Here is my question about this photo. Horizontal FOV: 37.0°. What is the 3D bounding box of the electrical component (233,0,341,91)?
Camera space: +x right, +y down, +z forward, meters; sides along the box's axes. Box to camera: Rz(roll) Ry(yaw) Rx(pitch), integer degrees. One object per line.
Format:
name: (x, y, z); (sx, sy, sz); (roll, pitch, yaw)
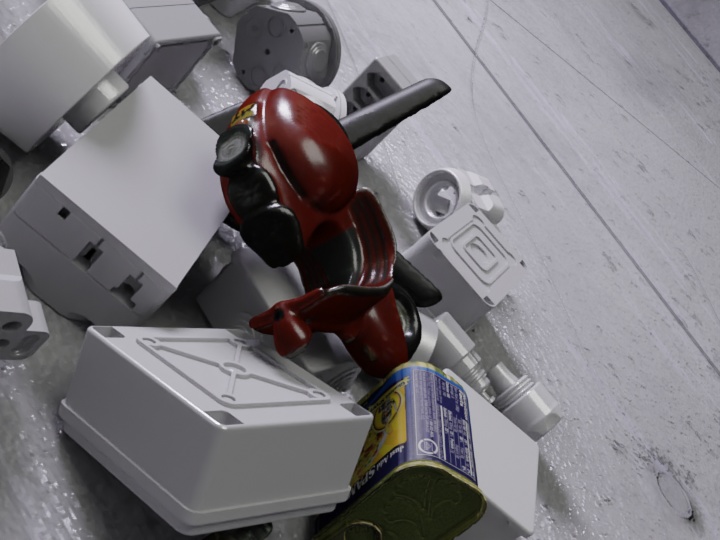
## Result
electrical component: (-0.060, -0.177, 0.867); (0.080, 0.080, 0.051); (53, 35, 10)

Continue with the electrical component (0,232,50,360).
electrical component: (-0.187, 0.009, 0.491); (0.078, 0.058, 0.057); (9, 49, -48)

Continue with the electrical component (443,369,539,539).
electrical component: (0.066, 0.126, 0.692); (0.100, 0.048, 0.099); (41, 30, -12)

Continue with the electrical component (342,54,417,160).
electrical component: (0.017, -0.140, 0.917); (0.047, 0.083, 0.076); (50, 29, 4)

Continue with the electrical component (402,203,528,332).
electrical component: (0.076, 0.003, 0.847); (0.078, 0.057, 0.113); (49, 29, 3)

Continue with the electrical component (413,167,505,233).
electrical component: (0.083, -0.056, 0.930); (0.057, 0.058, 0.078); (15, 42, -48)

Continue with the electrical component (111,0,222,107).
electrical component: (-0.154, -0.157, 0.734); (0.061, 0.062, 0.096); (50, 29, 5)

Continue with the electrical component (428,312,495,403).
electrical component: (0.068, 0.066, 0.777); (0.078, 0.040, 0.040); (50, 29, 4)

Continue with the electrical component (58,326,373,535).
electrical component: (-0.070, 0.073, 0.525); (0.109, 0.056, 0.109); (28, 14, 37)

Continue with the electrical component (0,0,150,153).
electrical component: (-0.169, -0.114, 0.619); (0.060, 0.108, 0.108); (46, 28, -14)

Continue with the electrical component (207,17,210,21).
electrical component: (-0.146, -0.193, 0.805); (0.055, 0.045, 0.045); (50, 29, 6)

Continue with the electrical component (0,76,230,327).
electrical component: (-0.130, -0.037, 0.617); (0.089, 0.062, 0.150); (41, 30, -11)

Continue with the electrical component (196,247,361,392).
electrical component: (-0.042, 0.033, 0.663); (0.100, 0.048, 0.099); (-8, 60, -56)

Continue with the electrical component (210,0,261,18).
electrical component: (-0.108, -0.279, 0.949); (0.078, 0.057, 0.113); (44, 29, -6)

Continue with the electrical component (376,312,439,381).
electrical component: (0.017, 0.045, 0.722); (0.047, 0.055, 0.055); (32, 32, -18)

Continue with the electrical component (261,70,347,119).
electrical component: (-0.049, -0.103, 0.790); (0.051, 0.080, 0.080); (23, 37, -28)

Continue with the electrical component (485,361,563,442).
electrical component: (0.119, 0.097, 0.804); (0.062, 0.043, 0.043); (50, 29, 8)
